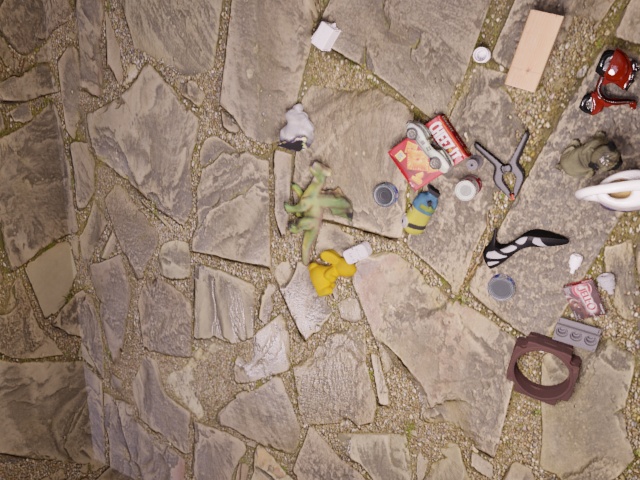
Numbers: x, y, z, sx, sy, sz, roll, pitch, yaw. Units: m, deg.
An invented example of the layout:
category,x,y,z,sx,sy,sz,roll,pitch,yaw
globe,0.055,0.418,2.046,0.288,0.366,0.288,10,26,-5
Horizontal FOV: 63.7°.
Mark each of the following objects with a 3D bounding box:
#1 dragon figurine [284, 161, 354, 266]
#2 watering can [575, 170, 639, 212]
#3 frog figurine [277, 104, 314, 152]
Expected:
category,x,y,z,sx,sy,sz,roll,pitch,yaw
dragon figurine,0.006,-0.096,1.913,0.242,0.124,0.404,-5,111,21
watering can,0.868,-0.135,1.360,0.346,0.224,0.104,-5,85,29
frog figurine,-0.085,-0.409,1.880,0.136,0.121,0.162,-18,60,39
